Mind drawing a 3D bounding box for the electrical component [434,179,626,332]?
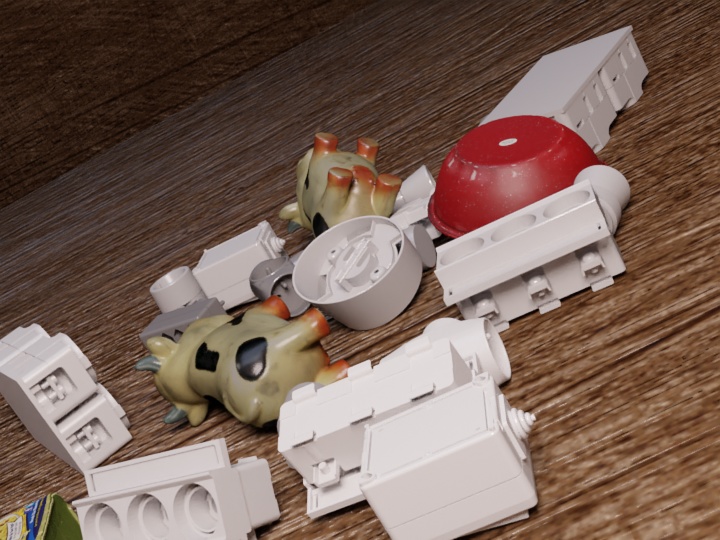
[{"bbox_3d":[0.122,-0.006,0.772,0.121,0.063,0.078,-25,19,15],"label":"electrical component"}]

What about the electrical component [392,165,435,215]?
[{"bbox_3d":[0.051,-0.073,1.081,0.055,0.045,0.045,-27,19,9],"label":"electrical component"}]

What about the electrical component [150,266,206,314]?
[{"bbox_3d":[-0.198,0.029,1.185,0.055,0.047,0.055,-27,19,10],"label":"electrical component"}]

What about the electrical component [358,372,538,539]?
[{"bbox_3d":[0.055,0.106,0.584,0.096,0.061,0.061,-26,19,14],"label":"electrical component"}]

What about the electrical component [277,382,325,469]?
[{"bbox_3d":[-0.038,0.110,0.744,0.040,0.040,0.078,-24,19,18],"label":"electrical component"}]

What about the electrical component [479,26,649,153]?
[{"bbox_3d":[0.201,-0.161,1.059,0.105,0.060,0.186,-12,25,42],"label":"electrical component"}]

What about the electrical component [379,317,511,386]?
[{"bbox_3d":[0.059,0.058,0.728,0.077,0.044,0.079,-24,19,18],"label":"electrical component"}]

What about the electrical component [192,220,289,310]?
[{"bbox_3d":[-0.115,-0.003,1.119,0.096,0.061,0.061,-25,19,15],"label":"electrical component"}]

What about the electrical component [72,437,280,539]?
[{"bbox_3d":[-0.118,0.156,0.697,0.121,0.078,0.063,-18,-7,32],"label":"electrical component"}]

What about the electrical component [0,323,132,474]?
[{"bbox_3d":[-0.285,0.114,1.000,0.060,0.105,0.186,-38,20,-23],"label":"electrical component"}]

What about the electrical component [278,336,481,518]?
[{"bbox_3d":[0.015,0.093,0.659,0.121,0.063,0.078,-24,36,18],"label":"electrical component"}]

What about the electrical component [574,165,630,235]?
[{"bbox_3d":[0.180,-0.049,0.824,0.045,0.045,0.055,-16,23,35],"label":"electrical component"}]

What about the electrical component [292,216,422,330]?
[{"bbox_3d":[0.000,0.000,0.901,0.099,0.064,0.099,-21,48,26],"label":"electrical component"}]

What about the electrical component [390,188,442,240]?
[{"bbox_3d":[0.065,-0.048,0.991,0.055,0.048,0.066,-24,11,29],"label":"electrical component"}]

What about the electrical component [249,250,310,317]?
[{"bbox_3d":[-0.063,0.006,1.044,0.079,0.044,0.077,-34,19,-11],"label":"electrical component"}]

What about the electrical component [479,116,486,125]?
[{"bbox_3d":[0.145,-0.153,1.164,0.035,0.035,0.061,-27,16,10],"label":"electrical component"}]

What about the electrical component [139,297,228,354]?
[{"bbox_3d":[-0.159,0.054,1.060,0.083,0.047,0.075,-17,23,34],"label":"electrical component"}]
